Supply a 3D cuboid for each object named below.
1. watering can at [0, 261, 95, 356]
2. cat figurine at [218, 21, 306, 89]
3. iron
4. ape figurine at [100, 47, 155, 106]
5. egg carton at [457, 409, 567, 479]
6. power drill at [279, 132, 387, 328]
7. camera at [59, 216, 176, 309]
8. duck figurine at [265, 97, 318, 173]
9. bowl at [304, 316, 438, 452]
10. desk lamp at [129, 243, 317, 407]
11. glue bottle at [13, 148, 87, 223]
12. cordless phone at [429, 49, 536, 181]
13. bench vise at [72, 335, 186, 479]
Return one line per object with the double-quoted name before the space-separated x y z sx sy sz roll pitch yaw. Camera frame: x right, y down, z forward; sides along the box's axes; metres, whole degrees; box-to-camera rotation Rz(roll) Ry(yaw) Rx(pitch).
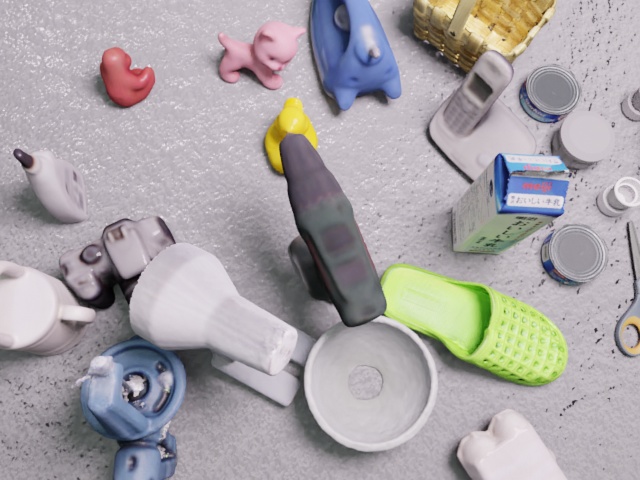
"watering can" -0.366 0.084 0.684 0.173 0.194 0.101 -17 77 -7
"cat figurine" -0.086 -0.278 0.830 0.128 0.118 0.067 7 75 -1
"iron" 0.043 -0.330 0.837 0.118 0.141 0.258 -15 77 -6
"ape figurine" -0.284 -0.242 0.824 0.077 0.092 0.076 29 76 5
"egg carton" 0.247 0.297 0.722 0.107 0.069 0.150 -31 79 -10
"power drill" 0.007 0.003 0.715 0.075 0.208 0.229 -24 78 -8
"camera" -0.246 0.052 0.746 0.143 0.101 0.137 -28 78 -9
"duck figurine" -0.041 -0.152 0.815 0.077 0.086 0.104 5 75 -1
"bowl" 0.062 0.183 0.740 0.167 0.075 0.167 1 76 -2
"desk lamp" -0.101 0.105 0.681 0.203 0.213 0.118 28 76 5
"glue bottle" -0.349 -0.080 0.738 0.037 0.173 0.078 -8 76 -4
"cordless phone" 0.236 -0.163 0.780 0.094 0.185 0.147 -43 81 -12
"bench vise" -0.204 0.202 0.648 0.121 0.220 0.207 -20 77 -7
